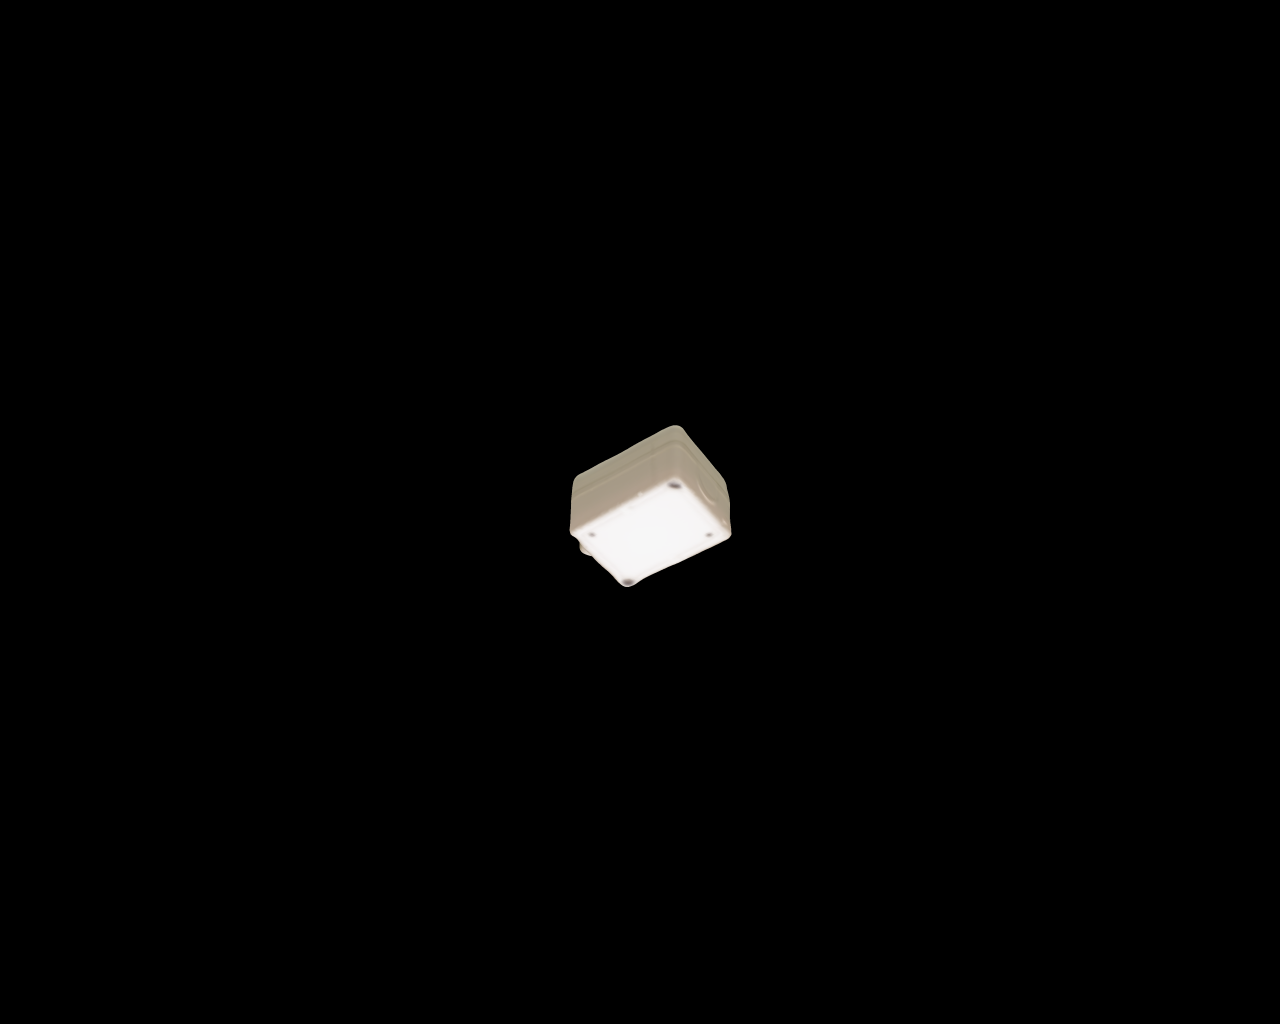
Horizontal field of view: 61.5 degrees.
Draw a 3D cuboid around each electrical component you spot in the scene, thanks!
[{"bbox_3d":[0.001,-0.003,0.650,0.096,0.061,0.061,-27,-53,22],"label":"electrical component"}]
